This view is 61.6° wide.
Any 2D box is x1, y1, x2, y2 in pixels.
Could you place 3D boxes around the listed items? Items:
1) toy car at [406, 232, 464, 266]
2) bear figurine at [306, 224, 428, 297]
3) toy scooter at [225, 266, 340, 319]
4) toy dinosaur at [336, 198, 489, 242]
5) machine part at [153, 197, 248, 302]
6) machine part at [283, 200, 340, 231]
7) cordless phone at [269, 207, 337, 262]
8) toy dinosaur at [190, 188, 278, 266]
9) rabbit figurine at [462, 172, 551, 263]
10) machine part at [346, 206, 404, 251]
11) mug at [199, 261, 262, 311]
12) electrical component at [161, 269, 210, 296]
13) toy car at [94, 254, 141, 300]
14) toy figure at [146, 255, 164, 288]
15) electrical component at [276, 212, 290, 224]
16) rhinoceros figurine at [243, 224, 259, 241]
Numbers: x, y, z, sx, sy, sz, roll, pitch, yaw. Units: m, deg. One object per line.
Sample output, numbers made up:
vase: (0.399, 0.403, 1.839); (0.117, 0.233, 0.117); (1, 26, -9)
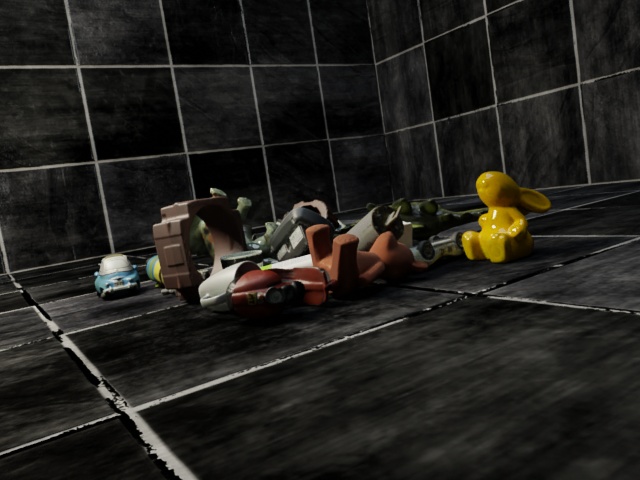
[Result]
toy car: (0.227, 0.023, 1.095); (0.201, 0.056, 0.074); (-12, 0, -42)
bear figurine: (0.087, 0.025, 0.935); (0.196, 0.131, 0.120); (-17, 23, -28)
toy scooter: (-0.050, 0.080, 0.851); (0.135, 0.075, 0.184); (-4, 2, 34)
toy dinosaur: (0.234, -0.045, 1.298); (0.472, 0.105, 0.198); (-10, -9, 24)
machine part: (-0.244, 0.016, 1.120); (0.087, 0.200, 0.201); (-8, 5, 30)
machine part: (-0.034, -0.018, 1.372); (0.180, 0.179, 0.056); (-4, -27, 41)
cordless phone: (-0.002, -0.004, 1.141); (0.184, 0.089, 0.146); (-7, -31, -41)
toy dinosaur: (-0.199, 0.016, 1.276); (0.405, 0.192, 0.131); (44, 24, 28)
rabbit figurine: (0.361, -0.051, 1.038); (0.162, 0.173, 0.122); (-14, 2, -11)
machine part: (0.091, 0.003, 1.071); (0.079, 0.079, 0.243); (-12, -18, -34)
mug: (-0.163, 0.092, 0.927); (0.107, 0.080, 0.109); (-16, 14, 36)
electrical component: (-0.296, 0.095, 1.201); (0.102, 0.045, 0.078); (-8, 4, 4)
toy car: (-0.506, 0.087, 1.330); (0.109, 0.102, 0.162); (-12, 4, -21)
toy figure: (-0.377, 0.079, 1.333); (0.180, 0.082, 0.089); (7, 34, 43)
electrical component: (-0.066, -0.002, 1.309); (0.058, 0.115, 0.134); (34, -3, -42)
rhinoceros figurine: (-0.185, 0.027, 1.395); (0.112, 0.073, 0.190); (-36, 38, -1)
